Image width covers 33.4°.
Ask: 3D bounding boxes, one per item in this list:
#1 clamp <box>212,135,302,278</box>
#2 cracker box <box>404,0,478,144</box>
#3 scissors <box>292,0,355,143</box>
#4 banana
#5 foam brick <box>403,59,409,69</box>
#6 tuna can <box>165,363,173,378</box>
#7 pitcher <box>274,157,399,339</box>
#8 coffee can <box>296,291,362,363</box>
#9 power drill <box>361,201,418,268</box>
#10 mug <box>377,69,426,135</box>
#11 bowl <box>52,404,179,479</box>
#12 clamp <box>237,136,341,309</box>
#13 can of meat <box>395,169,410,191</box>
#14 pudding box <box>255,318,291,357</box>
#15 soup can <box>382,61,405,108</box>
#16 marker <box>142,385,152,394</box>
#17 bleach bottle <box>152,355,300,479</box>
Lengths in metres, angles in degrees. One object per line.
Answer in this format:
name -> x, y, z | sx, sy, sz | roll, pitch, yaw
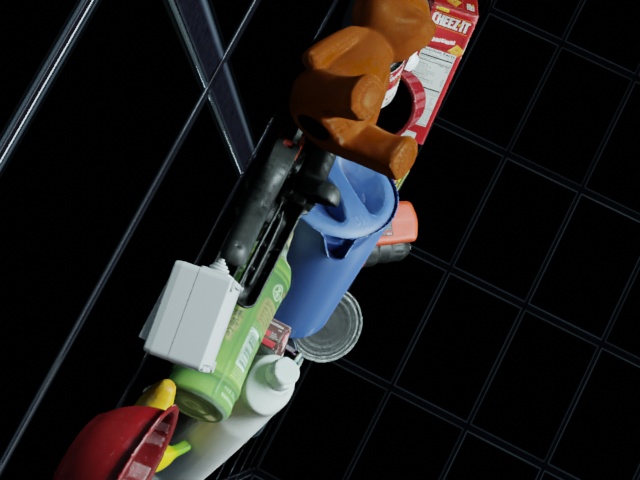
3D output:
clamp -> -0.060, -0.028, 0.987 | 0.171, 0.039, 0.120 | -67, -168, -16
cracker box -> 0.151, -0.269, 1.503 | 0.164, 0.072, 0.214 | -83, -169, -52
scissors -> 0.016, -0.190, 1.091 | 0.201, 0.016, 0.096 | -61, 172, -17
banana -> -0.163, 0.185, 1.019 | 0.069, 0.037, 0.198 | -45, 165, -21
foam brick -> 0.094, -0.253, 1.304 | 0.078, 0.053, 0.051 | -64, 174, 13
tuna can -> -0.134, 0.137, 1.115 | 0.086, 0.034, 0.086 | -62, 174, -11
pitcher -> -0.008, 0.002, 1.237 | 0.149, 0.145, 0.243 | -35, 161, -36
coffee can -> -0.013, 0.097, 1.436 | 0.103, 0.102, 0.140 | -64, -162, 1
power drill -> 0.059, -0.001, 1.398 | 0.188, 0.184, 0.057 | 140, -58, -67
mug -> 0.076, -0.170, 1.351 | 0.117, 0.093, 0.081 | -24, -177, 23
bowl -> -0.178, 0.195, 0.871 | 0.162, 0.055, 0.162 | -62, 174, -12
clamp -> -0.027, -0.035, 1.049 | 0.165, 0.036, 0.210 | -51, -165, 27
can of meat -> 0.072, -0.082, 1.399 | 0.102, 0.057, 0.084 | -59, 169, -3
pudding box -> -0.084, 0.109, 1.157 | 0.039, 0.090, 0.114 | -58, 173, -31
soup can -> 0.058, -0.193, 1.191 | 0.068, 0.068, 0.102 | -62, 175, -15
marker -> -0.163, 0.166, 1.058 | 0.020, 0.020, 0.121 | -61, 174, -20
bleach bottle -> -0.099, 0.190, 1.127 | 0.251, 0.068, 0.102 | -42, -166, 47
